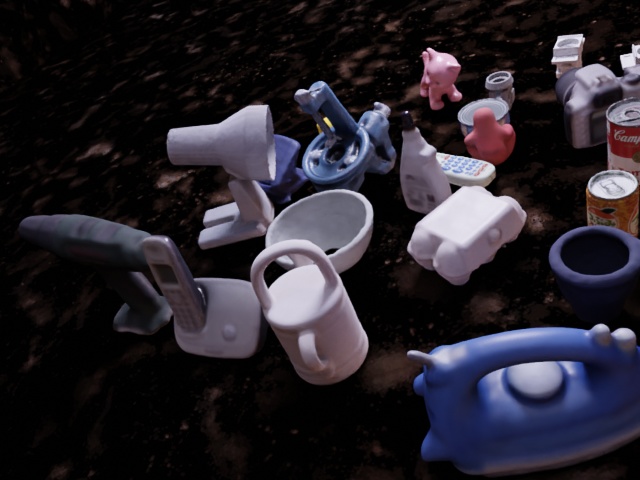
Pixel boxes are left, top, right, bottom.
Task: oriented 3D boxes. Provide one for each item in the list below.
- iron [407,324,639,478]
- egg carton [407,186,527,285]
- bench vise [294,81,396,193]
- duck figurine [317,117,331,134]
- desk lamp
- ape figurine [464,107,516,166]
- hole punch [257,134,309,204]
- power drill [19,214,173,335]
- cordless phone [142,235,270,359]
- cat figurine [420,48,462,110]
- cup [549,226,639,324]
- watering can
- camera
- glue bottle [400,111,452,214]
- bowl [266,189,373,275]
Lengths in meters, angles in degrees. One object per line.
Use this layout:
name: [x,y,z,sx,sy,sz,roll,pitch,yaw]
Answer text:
iron: [0.209,0.128,0.539,0.258,0.142,0.118,-14,38,12]
egg carton: [0.198,-0.009,0.770,0.150,0.070,0.107,-38,40,-18]
bench vise: [0.032,-0.178,0.938,0.121,0.220,0.207,0,43,28]
duck figurine: [0.021,-0.187,1.066,0.104,0.086,0.077,-17,38,9]
desk lamp: [-0.146,-0.107,0.951,0.203,0.214,0.118,-15,38,11]
ape figurine: [0.267,-0.169,0.909,0.077,0.092,0.076,-3,42,25]
hole punch: [-0.083,-0.130,1.047,0.108,0.091,0.101,20,55,42]
power drill: [-0.317,0.047,0.859,0.228,0.209,0.076,-1,43,27]
cordless phone: [-0.153,0.071,0.763,0.147,0.185,0.094,-2,42,26]
cat figurine: [0.225,-0.319,1.091,0.067,0.118,0.127,-22,37,2]
cup: [0.315,0.043,0.625,0.117,0.095,0.091,-12,39,15]
watering can: [-0.019,0.072,0.684,0.101,0.194,0.172,-31,38,-9]
camera: [0.435,-0.229,0.886,0.143,0.101,0.136,-18,38,8]
glue bottle: [0.145,-0.112,0.837,0.077,0.173,0.037,20,55,42]
bowl: [0.008,0.003,0.852,0.167,0.075,0.167,-14,38,12]
